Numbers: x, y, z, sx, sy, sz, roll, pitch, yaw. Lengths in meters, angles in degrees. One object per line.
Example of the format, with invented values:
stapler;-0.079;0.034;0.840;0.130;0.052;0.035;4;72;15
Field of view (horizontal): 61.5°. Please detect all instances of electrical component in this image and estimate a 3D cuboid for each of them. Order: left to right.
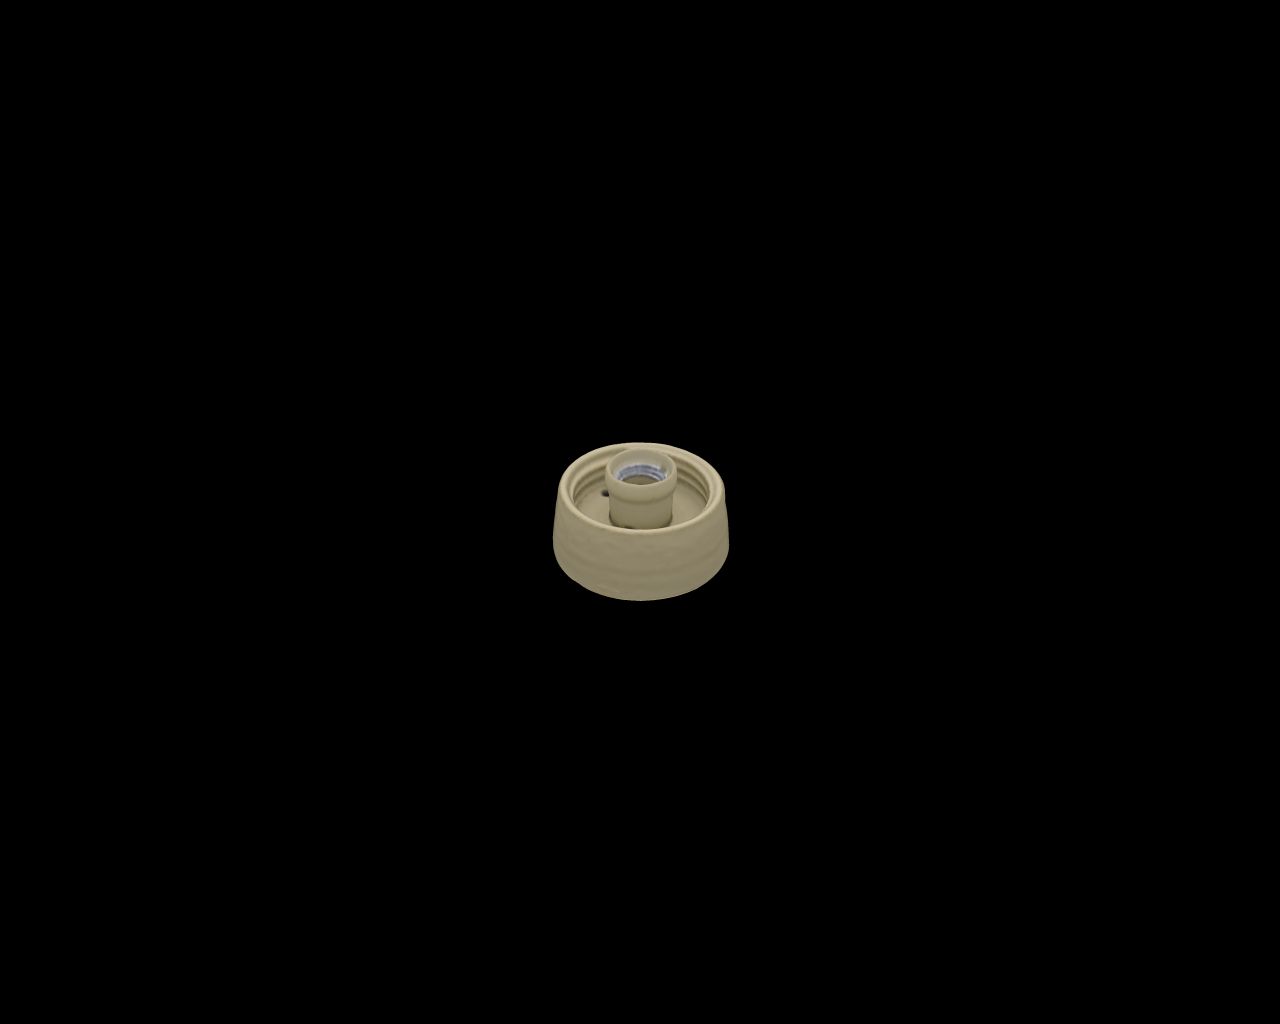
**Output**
electrical component;0.001;-0.003;0.650;0.108;0.060;0.108;0;35;0
